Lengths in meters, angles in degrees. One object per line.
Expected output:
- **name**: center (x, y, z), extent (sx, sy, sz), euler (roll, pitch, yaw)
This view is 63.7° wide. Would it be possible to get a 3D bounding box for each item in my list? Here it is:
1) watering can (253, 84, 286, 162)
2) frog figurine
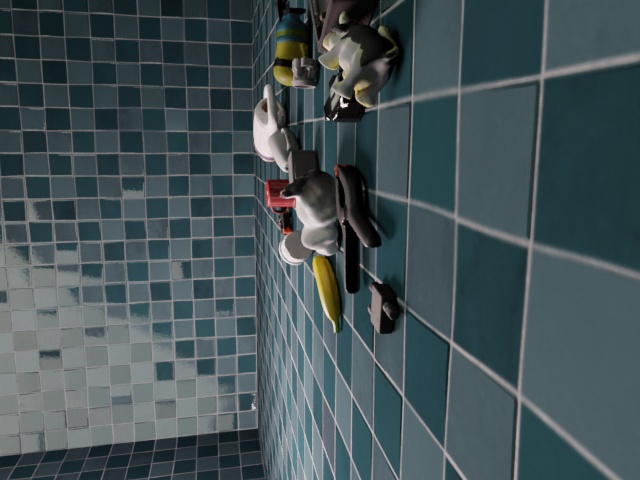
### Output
- **watering can**: center (-0.157, -0.338, 1.646), extent (0.219, 0.104, 0.356), euler (102, 163, -53)
- **frog figurine**: center (0.003, -0.049, 0.979), extent (0.158, 0.124, 0.137), euler (54, 164, -11)
